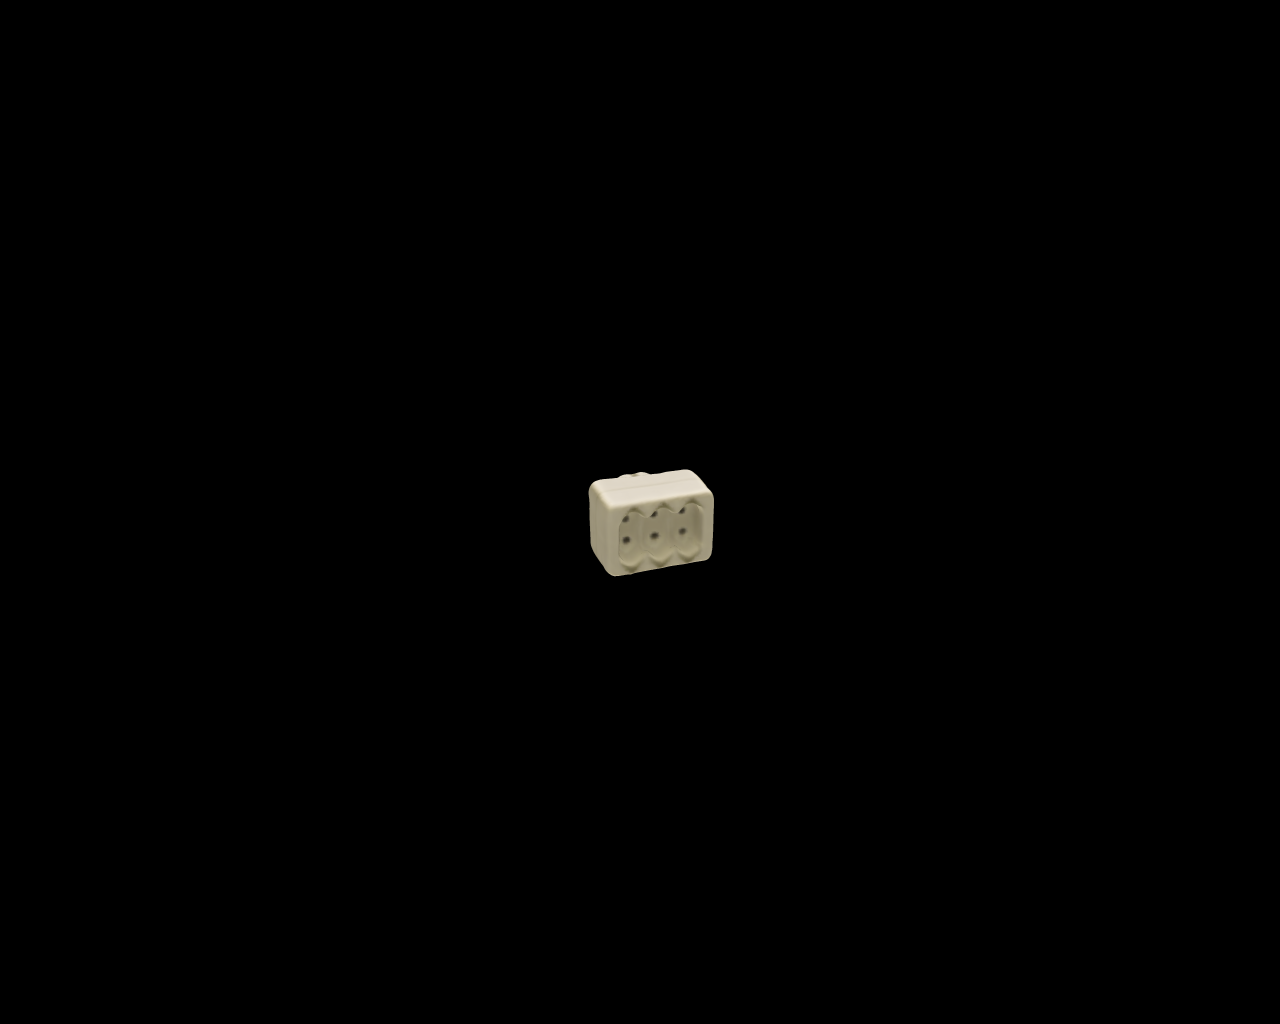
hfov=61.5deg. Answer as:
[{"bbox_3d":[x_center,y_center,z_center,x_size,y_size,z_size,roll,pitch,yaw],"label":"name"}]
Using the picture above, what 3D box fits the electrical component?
[{"bbox_3d":[0.001,-0.003,0.650,0.066,0.047,0.077,-8,28,-16],"label":"electrical component"}]
